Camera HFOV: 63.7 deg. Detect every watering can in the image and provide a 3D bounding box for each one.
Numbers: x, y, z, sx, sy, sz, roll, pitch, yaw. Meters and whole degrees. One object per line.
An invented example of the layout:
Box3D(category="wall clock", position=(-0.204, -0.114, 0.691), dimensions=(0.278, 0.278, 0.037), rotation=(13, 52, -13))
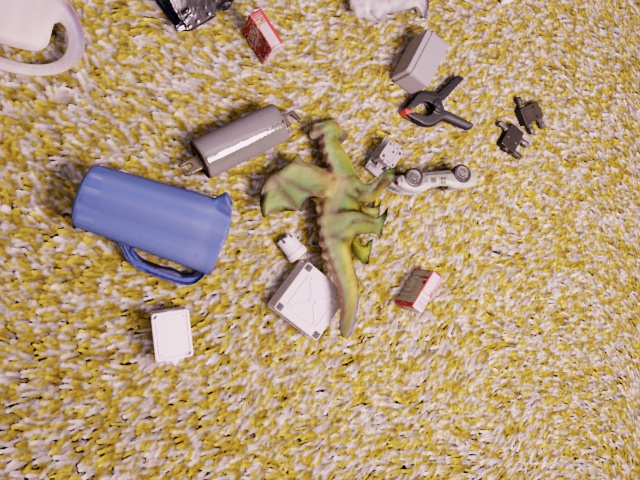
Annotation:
Box3D(category="watering can", position=(-0.532, -0.386, 0.779), dimensions=(0.346, 0.106, 0.221), rotation=(18, 115, -23))

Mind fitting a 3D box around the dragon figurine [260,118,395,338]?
Box3D(category="dragon figurine", position=(0.003, -0.049, 0.969), dimensions=(0.242, 0.120, 0.416), rotation=(18, 72, -7))

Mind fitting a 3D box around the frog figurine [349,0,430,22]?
Box3D(category="frog figurine", position=(0.139, -0.506, 1.046), dimensions=(0.159, 0.120, 0.140), rotation=(0, 55, -11))
